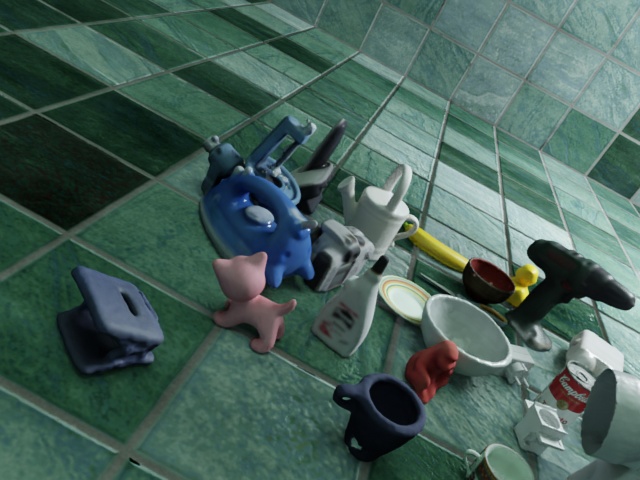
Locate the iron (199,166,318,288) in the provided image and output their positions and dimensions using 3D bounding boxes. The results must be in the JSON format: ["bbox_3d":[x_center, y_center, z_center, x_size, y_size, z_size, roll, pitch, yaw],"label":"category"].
[{"bbox_3d":[-0.105,-0.042,0.939,0.119,0.141,0.257,-10,47,-49],"label":"iron"}]

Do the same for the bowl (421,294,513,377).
[{"bbox_3d":[0.233,0.172,0.963,0.168,0.074,0.167,22,29,-13],"label":"bowl"}]

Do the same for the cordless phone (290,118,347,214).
[{"bbox_3d":[-0.008,-0.161,1.175,0.094,0.185,0.147,26,28,-4],"label":"cordless phone"}]

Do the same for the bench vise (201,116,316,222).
[{"bbox_3d":[-0.109,-0.135,1.004,0.207,0.219,0.121,24,28,-9],"label":"bench vise"}]

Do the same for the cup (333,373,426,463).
[{"bbox_3d":[0.058,0.223,0.701,0.118,0.095,0.091,21,29,-15],"label":"cup"}]

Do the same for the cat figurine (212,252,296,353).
[{"bbox_3d":[-0.092,0.074,0.786,0.127,0.117,0.067,31,28,4],"label":"cat figurine"}]

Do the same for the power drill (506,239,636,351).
[{"bbox_3d":[0.474,0.116,1.133,0.076,0.208,0.229,6,35,-36],"label":"power drill"}]

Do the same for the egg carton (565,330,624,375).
[{"bbox_3d":[0.539,0.242,1.131,0.107,0.069,0.151,37,29,14],"label":"egg carton"}]

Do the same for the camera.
[{"bbox_3d":[0.009,0.004,1.010,0.136,0.100,0.144,40,30,20],"label":"camera"}]

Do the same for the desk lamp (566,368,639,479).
[{"bbox_3d":[0.432,0.302,0.785,0.203,0.213,0.118,31,28,4],"label":"desk lamp"}]

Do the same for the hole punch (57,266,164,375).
[{"bbox_3d":[-0.237,0.086,0.663,0.101,0.091,0.108,-3,41,-44],"label":"hole punch"}]

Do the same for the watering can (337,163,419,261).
[{"bbox_3d":[0.116,-0.065,1.120,0.173,0.194,0.100,11,33,-29],"label":"watering can"}]

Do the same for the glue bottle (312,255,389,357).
[{"bbox_3d":[0.054,0.089,0.835,0.078,0.173,0.037,35,29,12],"label":"glue bottle"}]

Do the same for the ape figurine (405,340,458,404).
[{"bbox_3d":[0.175,0.190,0.864,0.078,0.092,0.076,13,32,-27],"label":"ape figurine"}]

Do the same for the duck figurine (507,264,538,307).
[{"bbox_3d":[0.450,0.095,1.274,0.077,0.086,0.105,32,28,6],"label":"duck figurine"}]
